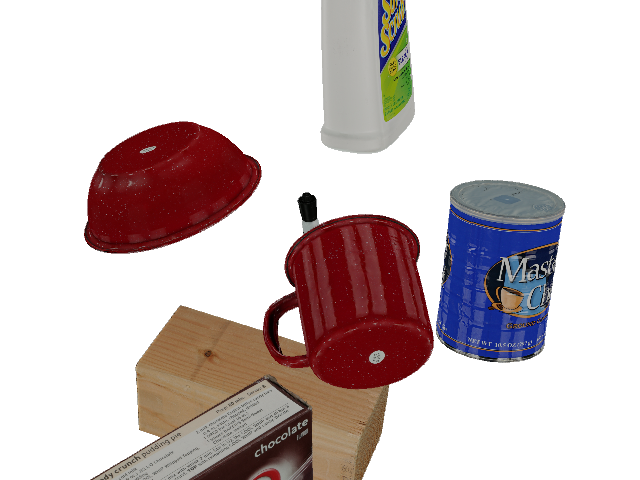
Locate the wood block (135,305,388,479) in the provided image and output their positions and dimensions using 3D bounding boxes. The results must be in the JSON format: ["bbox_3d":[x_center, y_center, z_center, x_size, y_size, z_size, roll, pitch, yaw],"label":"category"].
[{"bbox_3d":[-0.051,0.144,0.955,0.206,0.090,0.090,17,41,14],"label":"wood block"}]

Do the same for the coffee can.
[{"bbox_3d":[0.164,0.026,0.981,0.103,0.140,0.103,3,21,-1],"label":"coffee can"}]

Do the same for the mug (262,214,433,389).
[{"bbox_3d":[0.016,0.047,0.698,0.117,0.081,0.093,-20,-39,12],"label":"mug"}]

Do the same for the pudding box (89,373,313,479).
[{"bbox_3d":[-0.055,0.129,0.511,0.113,0.090,0.039,-30,46,-33],"label":"pudding box"}]

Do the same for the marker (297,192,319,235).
[{"bbox_3d":[-0.007,0.005,1.101,0.020,0.121,0.020,-6,32,3],"label":"marker"}]

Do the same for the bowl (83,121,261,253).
[{"bbox_3d":[-0.134,-0.055,0.899,0.162,0.055,0.162,-16,28,9],"label":"bowl"}]

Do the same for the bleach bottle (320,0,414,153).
[{"bbox_3d":[0.035,-0.208,0.909,0.068,0.251,0.102,10,34,25],"label":"bleach bottle"}]
